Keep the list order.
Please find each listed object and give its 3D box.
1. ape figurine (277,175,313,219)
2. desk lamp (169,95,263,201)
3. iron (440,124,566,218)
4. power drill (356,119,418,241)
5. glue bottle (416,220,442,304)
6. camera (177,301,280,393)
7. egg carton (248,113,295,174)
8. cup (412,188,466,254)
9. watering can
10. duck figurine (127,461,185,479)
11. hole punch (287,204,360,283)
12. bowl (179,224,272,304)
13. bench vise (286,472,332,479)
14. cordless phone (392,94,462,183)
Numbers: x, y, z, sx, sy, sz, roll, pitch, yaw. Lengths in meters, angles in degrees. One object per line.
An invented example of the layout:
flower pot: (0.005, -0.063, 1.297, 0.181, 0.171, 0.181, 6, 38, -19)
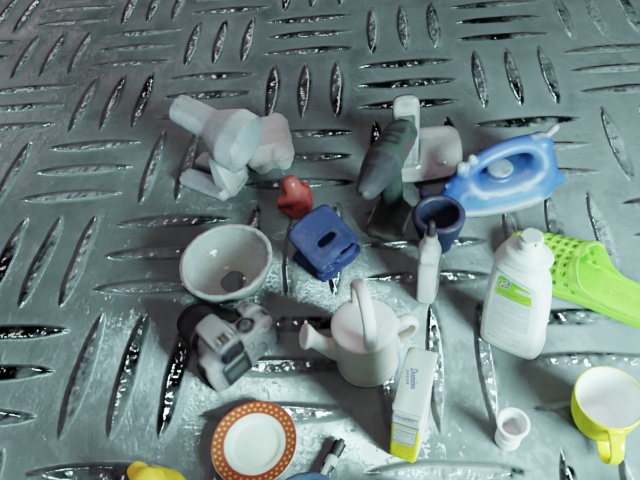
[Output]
ape figurine: (-0.051, -0.091, 1.124, 0.078, 0.092, 0.076, -23, 51, -11)
desk lamp: (-0.207, -0.183, 1.142, 0.202, 0.214, 0.118, 20, 56, 22)
iron: (0.329, -0.131, 1.072, 0.258, 0.142, 0.118, -18, 51, -7)
power drill: (0.121, -0.099, 1.030, 0.075, 0.209, 0.230, 12, 53, 17)
glue bottle: (0.180, 0.029, 0.941, 0.037, 0.173, 0.078, 7, 52, 14)
camera: (-0.161, 0.148, 0.936, 0.136, 0.101, 0.143, 35, 63, 30)
egg carton: (-0.114, -0.213, 1.247, 0.107, 0.069, 0.150, -13, 50, -2)
cup: (0.207, -0.028, 1.035, 0.092, 0.095, 0.117, -18, 51, -7)
watering can: (0.059, 0.137, 0.854, 0.173, 0.194, 0.100, -28, 52, -15)
duck figurine: (-0.227, 0.348, 0.791, 0.104, 0.086, 0.078, 33, 62, 30)
hole punch: (0.010, 0.004, 1.038, 0.109, 0.091, 0.100, -40, 56, -23)
bowl: (-0.162, 0.054, 1.030, 0.167, 0.075, 0.167, -4, 50, 5)
bench vise: (0.014, 0.329, 0.685, 0.207, 0.220, 0.121, -8, 50, 2)
cordless phone: (0.206, -0.205, 1.122, 0.147, 0.185, 0.094, -9, 50, 1)
